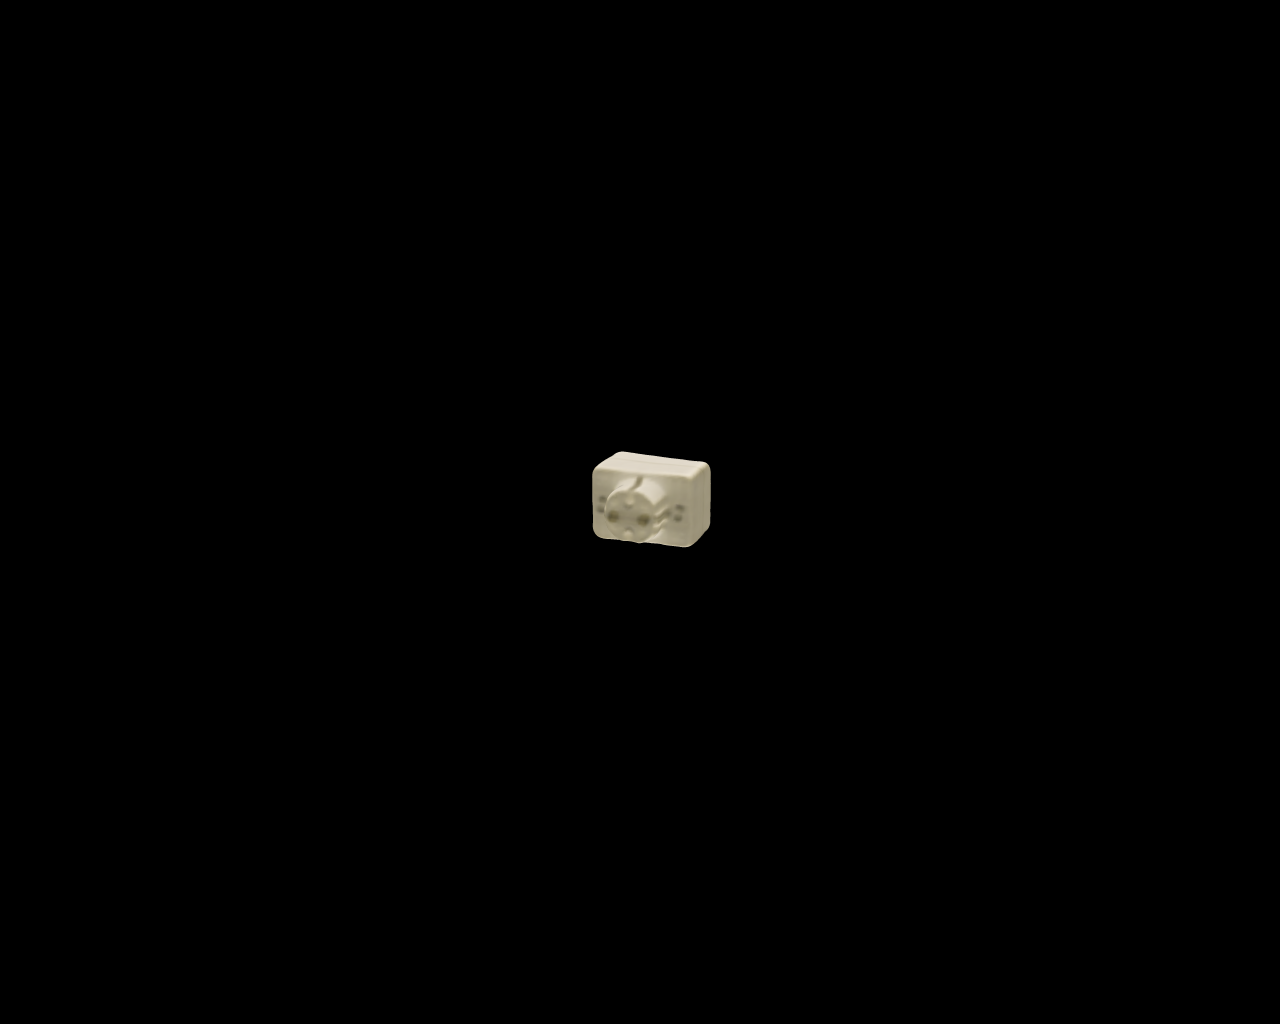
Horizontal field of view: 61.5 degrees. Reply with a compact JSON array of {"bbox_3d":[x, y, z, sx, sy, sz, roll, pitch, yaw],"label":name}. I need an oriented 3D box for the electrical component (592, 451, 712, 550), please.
[{"bbox_3d":[0.001,-0.003,0.650,0.066,0.047,0.077,7,20,20],"label":"electrical component"}]
